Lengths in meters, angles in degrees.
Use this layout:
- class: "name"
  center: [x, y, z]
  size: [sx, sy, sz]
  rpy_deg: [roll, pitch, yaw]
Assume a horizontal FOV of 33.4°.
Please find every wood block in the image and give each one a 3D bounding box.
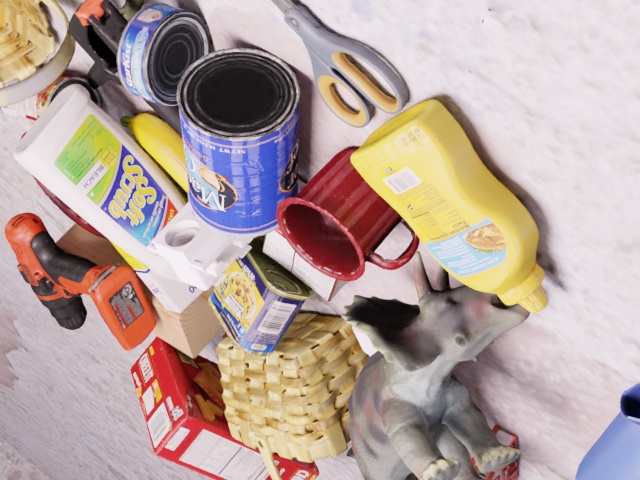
- class: "wood block"
  center: [-0.213, 0.045, 1.311]
  size: [0.206, 0.090, 0.091]
  rpy_deg: [27, 149, 26]

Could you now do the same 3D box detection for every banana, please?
- class: "banana"
  center: [-0.131, -0.067, 1.112]
  size: [0.198, 0.037, 0.070]
  rpy_deg: [47, 175, -3]

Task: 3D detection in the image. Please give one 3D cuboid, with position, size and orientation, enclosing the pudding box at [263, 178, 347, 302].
- class: "pudding box"
  center: [-0.007, 0.001, 1.041]
  size: [0.090, 0.039, 0.114]
  rpy_deg: [36, 154, 10]

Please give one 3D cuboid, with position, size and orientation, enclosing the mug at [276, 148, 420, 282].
- class: "mug"
  center: [0.033, -0.019, 0.914]
  size: [0.117, 0.081, 0.093]
  rpy_deg: [32, 151, 18]

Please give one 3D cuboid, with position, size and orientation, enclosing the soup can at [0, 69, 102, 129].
- class: "soup can"
  center: [-0.297, -0.150, 1.170]
  size: [0.102, 0.068, 0.068]
  rpy_deg: [17, 143, 40]

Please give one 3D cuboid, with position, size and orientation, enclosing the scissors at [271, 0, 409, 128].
- class: "scissors"
  center: [-0.015, -0.160, 0.850]
  size: [0.202, 0.016, 0.096]
  rpy_deg: [39, 152, 7]

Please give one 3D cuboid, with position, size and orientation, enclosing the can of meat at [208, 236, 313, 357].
- class: "can of meat"
  center: [-0.064, 0.058, 1.103]
  size: [0.057, 0.084, 0.102]
  rpy_deg: [13, -151, -39]

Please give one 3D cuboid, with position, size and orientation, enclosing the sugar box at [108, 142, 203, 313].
- class: "sugar box"
  center: [-0.183, -0.013, 1.188]
  size: [0.048, 0.093, 0.176]
  rpy_deg: [6, 135, 57]

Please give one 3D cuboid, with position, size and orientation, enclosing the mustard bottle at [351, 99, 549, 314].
- class: "mustard bottle"
  center: [0.115, -0.016, 0.837]
  size: [0.191, 0.058, 0.096]
  rpy_deg: [49, 144, -11]

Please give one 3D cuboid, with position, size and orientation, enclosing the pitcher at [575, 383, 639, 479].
- class: "pitcher"
  center: [0.291, 0.170, 0.817]
  size: [0.149, 0.144, 0.243]
  rpy_deg: [47, 158, 18]

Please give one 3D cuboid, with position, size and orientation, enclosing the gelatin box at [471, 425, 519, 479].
- class: "gelatin box"
  center: [0.177, 0.248, 1.112]
  size: [0.030, 0.073, 0.089]
  rpy_deg: [25, 148, 30]

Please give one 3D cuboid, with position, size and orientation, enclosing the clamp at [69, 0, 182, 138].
- class: "clamp"
  center: [-0.173, -0.157, 0.998]
  size: [0.164, 0.036, 0.210]
  rpy_deg: [33, 166, 12]

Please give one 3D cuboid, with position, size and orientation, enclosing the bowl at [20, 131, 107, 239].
- class: "bowl"
  center: [-0.275, -0.079, 1.254]
  size: [0.162, 0.055, 0.162]
  rpy_deg: [31, 150, 20]

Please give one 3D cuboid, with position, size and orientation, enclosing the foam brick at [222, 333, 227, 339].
- class: "foam brick"
  center: [-0.071, 0.133, 1.292]
  size: [0.051, 0.053, 0.078]
  rpy_deg: [14, 140, 42]

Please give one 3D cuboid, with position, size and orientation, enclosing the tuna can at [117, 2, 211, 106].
- class: "tuna can"
  center: [-0.134, -0.160, 0.927]
  size: [0.034, 0.086, 0.086]
  rpy_deg: [22, 146, 31]

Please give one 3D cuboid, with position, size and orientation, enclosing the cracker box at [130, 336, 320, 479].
- class: "cracker box"
  center: [-0.117, 0.223, 1.313]
  size: [0.213, 0.072, 0.164]
  rpy_deg: [31, -165, -33]

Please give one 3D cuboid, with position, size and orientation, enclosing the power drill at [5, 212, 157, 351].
- class: "power drill"
  center: [-0.280, 0.064, 1.263]
  size: [0.188, 0.057, 0.184]
  rpy_deg: [20, 145, 35]

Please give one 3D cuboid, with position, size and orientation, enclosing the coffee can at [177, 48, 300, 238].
- class: "coffee can"
  center: [-0.069, -0.082, 0.934]
  size: [0.103, 0.102, 0.140]
  rpy_deg: [32, 150, 19]

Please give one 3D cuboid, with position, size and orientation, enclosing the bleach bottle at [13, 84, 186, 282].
- class: "bleach bottle"
  center: [-0.192, -0.044, 1.117]
  size: [0.250, 0.102, 0.068]
  rpy_deg: [42, 166, -26]

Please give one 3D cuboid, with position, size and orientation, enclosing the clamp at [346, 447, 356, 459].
- class: "clamp"
  center: [0.090, 0.250, 1.151]
  size: [0.039, 0.171, 0.120]
  rpy_deg: [16, 121, 42]
